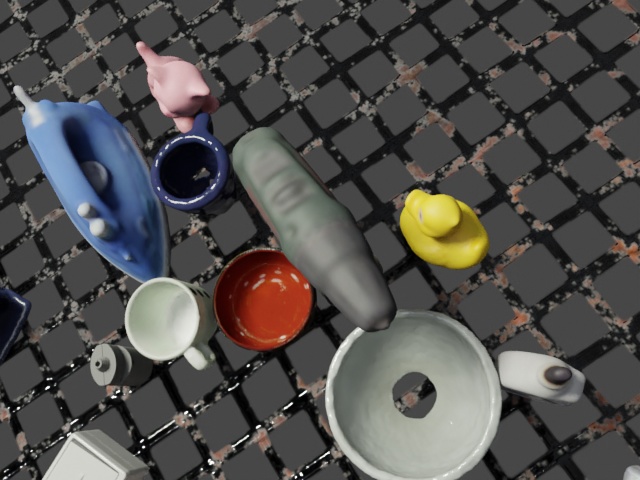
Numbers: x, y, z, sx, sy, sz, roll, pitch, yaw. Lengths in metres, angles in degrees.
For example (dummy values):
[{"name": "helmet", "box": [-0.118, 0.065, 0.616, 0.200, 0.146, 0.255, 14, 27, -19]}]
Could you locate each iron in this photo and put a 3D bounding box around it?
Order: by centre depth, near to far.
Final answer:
[{"name": "iron", "box": [-0.263, -0.061, 0.661, 0.118, 0.141, 0.258, -34, 72, 0]}]

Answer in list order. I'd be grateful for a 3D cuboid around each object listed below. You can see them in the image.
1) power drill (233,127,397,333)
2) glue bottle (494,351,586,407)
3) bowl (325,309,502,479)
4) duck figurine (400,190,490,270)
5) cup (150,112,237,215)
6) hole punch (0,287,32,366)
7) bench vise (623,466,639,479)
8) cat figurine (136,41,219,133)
[{"name": "power drill", "box": [0.005, 0.002, 0.560, 0.075, 0.209, 0.229, -37, 72, -1]}, {"name": "glue bottle", "box": [0.200, 0.123, 0.511, 0.078, 0.173, 0.037, 16, 79, 14]}, {"name": "bowl", "box": [0.092, 0.156, 0.573, 0.167, 0.075, 0.167, -3, 75, 10]}, {"name": "duck figurine", "box": [0.132, -0.016, 0.606, 0.104, 0.086, 0.077, 36, 84, 17]}, {"name": "cup", "box": [-0.133, -0.078, 0.666, 0.091, 0.095, 0.118, 5, 76, 12]}, {"name": "hole punch", "box": [-0.422, 0.096, 0.675, 0.101, 0.091, 0.109, 22, 80, 15]}, {"name": "bench vise", "box": [0.229, 0.288, 0.437, 0.121, 0.220, 0.207, -6, 74, 9]}, {"name": "cat figurine", "box": [-0.177, -0.190, 0.691, 0.067, 0.118, 0.127, -41, 72, -2]}]
